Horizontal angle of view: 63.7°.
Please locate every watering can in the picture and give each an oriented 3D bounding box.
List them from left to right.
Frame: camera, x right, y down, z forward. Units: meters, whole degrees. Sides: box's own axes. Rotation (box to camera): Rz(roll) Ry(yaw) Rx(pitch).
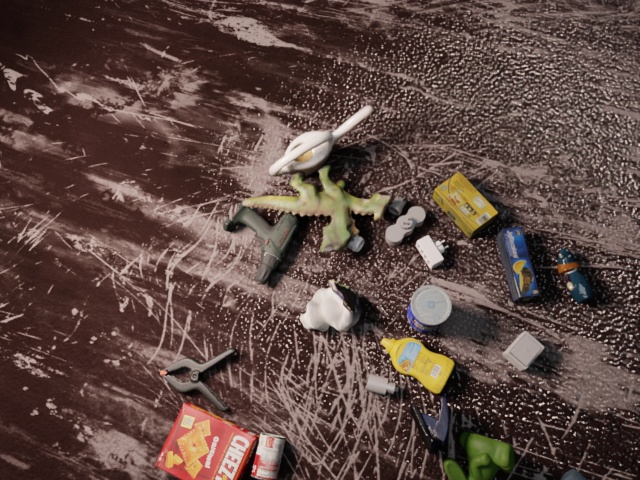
[{"bbox_3d":[-0.001,-0.278,1.535,0.349,0.223,0.104,-32,90,-9],"label":"watering can"}]

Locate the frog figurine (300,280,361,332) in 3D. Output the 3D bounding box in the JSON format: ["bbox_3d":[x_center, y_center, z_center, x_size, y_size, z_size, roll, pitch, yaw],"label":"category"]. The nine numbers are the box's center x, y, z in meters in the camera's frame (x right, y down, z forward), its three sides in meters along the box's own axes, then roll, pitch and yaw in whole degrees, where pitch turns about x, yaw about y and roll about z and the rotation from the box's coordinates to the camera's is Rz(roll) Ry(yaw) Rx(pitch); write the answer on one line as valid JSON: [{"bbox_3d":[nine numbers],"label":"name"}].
[{"bbox_3d":[0.030,0.199,1.419,0.138,0.124,0.157,47,116,10],"label":"frog figurine"}]

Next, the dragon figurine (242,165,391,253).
[{"bbox_3d":[0.004,-0.074,1.480,0.412,0.119,0.247,-19,63,-10],"label":"dragon figurine"}]
